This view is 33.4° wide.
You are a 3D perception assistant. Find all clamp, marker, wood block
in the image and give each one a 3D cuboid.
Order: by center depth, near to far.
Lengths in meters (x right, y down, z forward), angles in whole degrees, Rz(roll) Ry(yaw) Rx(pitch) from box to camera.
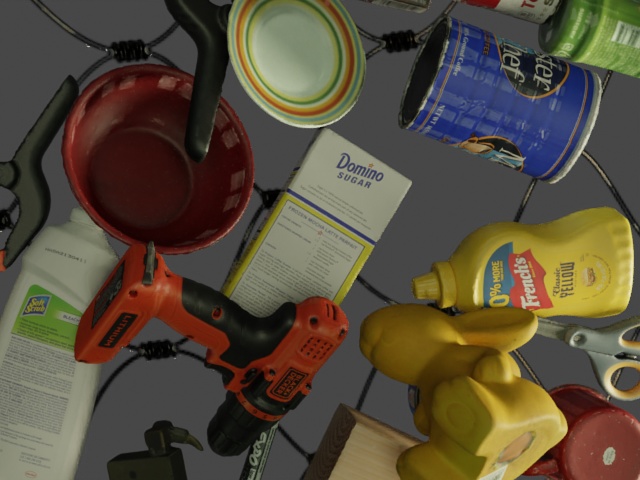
[{"bbox_3d":[-0.252,-0.061,0.881,0.120,0.039,0.171,-7,98,-2],"label":"clamp"},{"bbox_3d":[-0.080,-0.171,0.883,0.164,0.036,0.210,-31,93,-32],"label":"clamp"},{"bbox_3d":[0.096,0.229,0.916,0.206,0.090,0.091,26,88,-7],"label":"wood block"},{"bbox_3d":[-0.051,0.179,0.931,0.020,0.020,0.121,18,90,-9],"label":"marker"}]

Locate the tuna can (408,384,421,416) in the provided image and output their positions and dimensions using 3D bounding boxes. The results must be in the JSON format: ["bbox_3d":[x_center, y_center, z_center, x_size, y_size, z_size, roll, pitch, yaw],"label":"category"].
[{"bbox_3d":[0.122,0.138,0.947,0.086,0.034,0.086,0,93,-8],"label":"tuna can"}]

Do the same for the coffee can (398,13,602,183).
[{"bbox_3d":[0.150,-0.119,0.906,0.140,0.103,0.103,19,89,-9],"label":"coffee can"}]

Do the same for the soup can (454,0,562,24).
[{"bbox_3d":[0.155,-0.231,0.920,0.102,0.068,0.068,13,90,-10],"label":"soup can"}]

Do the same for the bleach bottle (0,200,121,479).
[{"bbox_3d":[-0.217,0.092,0.881,0.102,0.068,0.251,18,88,-8],"label":"bleach bottle"}]

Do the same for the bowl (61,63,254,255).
[{"bbox_3d":[-0.137,-0.059,0.873,0.161,0.055,0.162,8,71,-25],"label":"bowl"}]

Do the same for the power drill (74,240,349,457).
[{"bbox_3d":[-0.096,0.091,0.856,0.187,0.057,0.185,24,121,-24],"label":"power drill"}]

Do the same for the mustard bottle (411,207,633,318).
[{"bbox_3d":[0.175,0.030,0.936,0.191,0.058,0.096,-7,114,-7],"label":"mustard bottle"}]

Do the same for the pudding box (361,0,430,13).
[{"bbox_3d":[0.047,-0.251,0.916,0.113,0.039,0.090,12,91,-9],"label":"pudding box"}]

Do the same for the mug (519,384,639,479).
[{"bbox_3d":[0.225,0.183,0.941,0.117,0.081,0.093,-13,94,-8],"label":"mug"}]

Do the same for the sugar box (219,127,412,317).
[{"bbox_3d":[-0.006,0.001,0.917,0.093,0.048,0.176,32,84,-9],"label":"sugar box"}]

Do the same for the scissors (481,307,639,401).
[{"bbox_3d":[0.229,0.102,0.949,0.201,0.016,0.096,1,116,-13],"label":"scissors"}]
